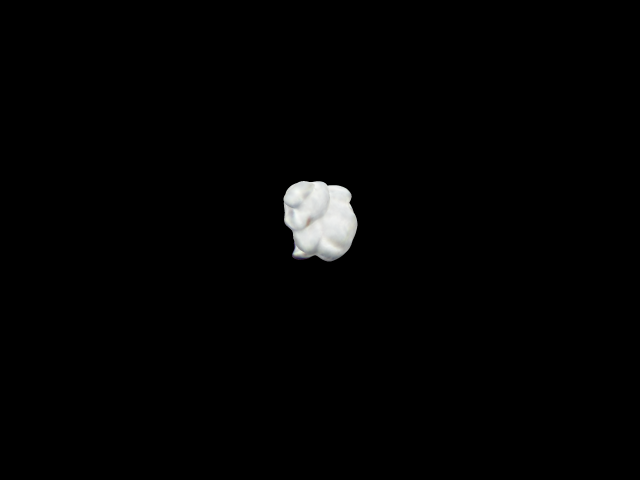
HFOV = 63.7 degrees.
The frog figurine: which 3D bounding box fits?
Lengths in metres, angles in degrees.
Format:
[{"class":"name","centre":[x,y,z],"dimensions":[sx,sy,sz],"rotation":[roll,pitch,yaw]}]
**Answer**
[{"class":"frog figurine","centre":[0.003,-0.043,0.850],"dimensions":[0.124,0.139,0.156],"rotation":[33,-27,20]}]
